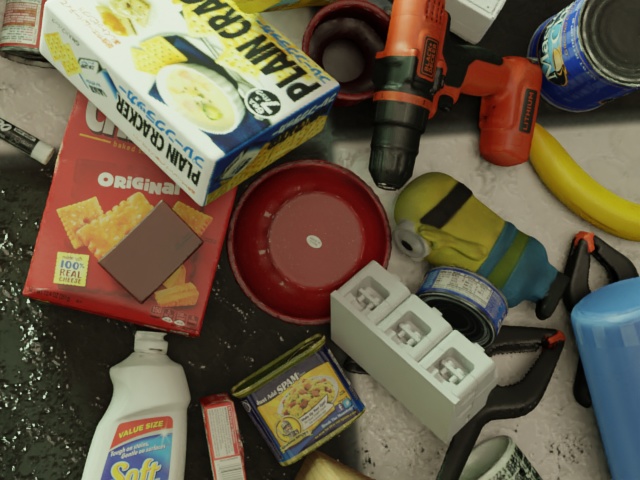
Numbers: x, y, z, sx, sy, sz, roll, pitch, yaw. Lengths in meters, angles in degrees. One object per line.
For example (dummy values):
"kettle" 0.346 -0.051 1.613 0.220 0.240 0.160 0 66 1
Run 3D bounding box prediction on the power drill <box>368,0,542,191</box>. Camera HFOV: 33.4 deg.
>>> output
"power drill" 0.123 -0.123 0.981 0.187 0.057 0.184 13 87 -44

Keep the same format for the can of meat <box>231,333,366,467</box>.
"can of meat" -0.019 0.150 1.001 0.102 0.057 0.084 -32 94 -7

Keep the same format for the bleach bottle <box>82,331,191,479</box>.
"bleach bottle" -0.175 0.209 0.977 0.102 0.068 0.251 6 85 -8

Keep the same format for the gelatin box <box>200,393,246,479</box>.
"gelatin box" -0.088 0.188 0.982 0.030 0.073 0.089 -9 88 -9

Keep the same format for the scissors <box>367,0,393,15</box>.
"scissors" 0.067 -0.243 1.046 0.201 0.016 0.096 22 86 -6

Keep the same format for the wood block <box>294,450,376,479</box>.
"wood block" 0.023 0.255 0.927 0.091 0.206 0.090 28 84 -5

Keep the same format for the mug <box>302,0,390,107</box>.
"mug" 0.036 -0.169 1.006 0.117 0.081 0.093 7 87 -7

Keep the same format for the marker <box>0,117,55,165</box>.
"marker" -0.304 -0.108 0.992 0.121 0.020 0.020 30 84 -5

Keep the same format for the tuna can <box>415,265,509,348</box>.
"tuna can" 0.129 0.064 0.994 0.086 0.086 0.033 34 59 -5

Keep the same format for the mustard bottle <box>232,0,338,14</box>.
"mustard bottle" -0.025 -0.233 0.929 0.191 0.096 0.058 -24 92 -51

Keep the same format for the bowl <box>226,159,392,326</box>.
"bowl" -0.007 0.001 1.009 0.162 0.055 0.162 0 88 -7

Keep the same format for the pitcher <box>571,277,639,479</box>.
"pitcher" 0.324 0.157 0.994 0.145 0.149 0.243 -18 100 8

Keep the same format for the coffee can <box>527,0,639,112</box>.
"coffee can" 0.266 -0.182 1.006 0.102 0.140 0.103 0 88 -8

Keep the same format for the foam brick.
"foam brick" -0.145 0.011 0.919 0.078 0.051 0.053 -44 94 -8

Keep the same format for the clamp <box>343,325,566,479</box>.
"clamp" 0.147 0.149 1.012 0.209 0.036 0.164 -19 65 -12

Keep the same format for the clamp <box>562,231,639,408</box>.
"clamp" 0.278 0.078 1.051 0.120 0.039 0.171 -30 94 -12

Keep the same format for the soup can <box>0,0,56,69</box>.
"soup can" -0.254 -0.215 0.978 0.068 0.068 0.102 8 87 -7

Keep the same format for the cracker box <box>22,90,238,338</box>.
"cracker box" -0.164 -0.032 0.981 0.164 0.072 0.214 15 86 -7

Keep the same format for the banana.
"banana" 0.279 -0.046 1.058 0.197 0.037 0.069 25 67 -7
